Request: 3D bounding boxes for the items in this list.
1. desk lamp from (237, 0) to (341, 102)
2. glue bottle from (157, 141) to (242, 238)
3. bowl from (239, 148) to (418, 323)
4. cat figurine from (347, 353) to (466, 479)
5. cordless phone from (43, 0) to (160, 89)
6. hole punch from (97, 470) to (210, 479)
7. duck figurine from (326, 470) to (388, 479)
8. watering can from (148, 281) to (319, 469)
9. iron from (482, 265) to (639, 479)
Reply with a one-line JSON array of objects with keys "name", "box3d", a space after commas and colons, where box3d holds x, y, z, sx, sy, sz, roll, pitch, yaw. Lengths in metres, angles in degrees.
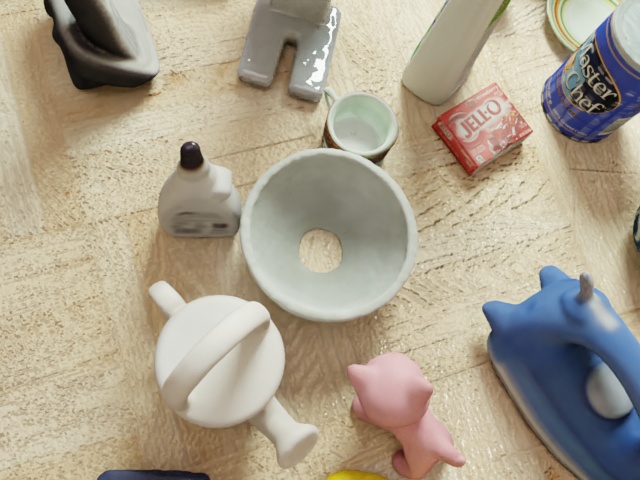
[{"name": "desk lamp", "box3d": [-0.006, -0.283, 0.564, 0.118, 0.213, 0.203, 13, 72, -5]}, {"name": "glue bottle", "box3d": [-0.106, -0.043, 0.497, 0.078, 0.173, 0.037, 1, 73, -9]}, {"name": "bowl", "box3d": [0.005, 0.002, 0.554, 0.167, 0.074, 0.167, 3, 73, -9]}, {"name": "cat figurine", "box3d": [0.076, 0.149, 0.500, 0.067, 0.117, 0.128, -39, 83, -18]}, {"name": "cordless phone", "box3d": [-0.216, -0.239, 0.530, 0.094, 0.185, 0.147, -21, 78, -15]}, {"name": "hole punch", "box3d": [-0.139, 0.239, 0.450, 0.101, 0.091, 0.109, 5, 73, -8]}, {"name": "duck figurine", "box3d": [0.046, 0.241, 0.484, 0.104, 0.086, 0.077, 34, 71, 2]}, {"name": "watering can", "box3d": [-0.071, 0.099, 0.449, 0.173, 0.194, 0.101, 26, 71, -1]}, {"name": "iron", "box3d": [0.267, 0.143, 0.522, 0.119, 0.141, 0.258, -28, 80, -16]}]
